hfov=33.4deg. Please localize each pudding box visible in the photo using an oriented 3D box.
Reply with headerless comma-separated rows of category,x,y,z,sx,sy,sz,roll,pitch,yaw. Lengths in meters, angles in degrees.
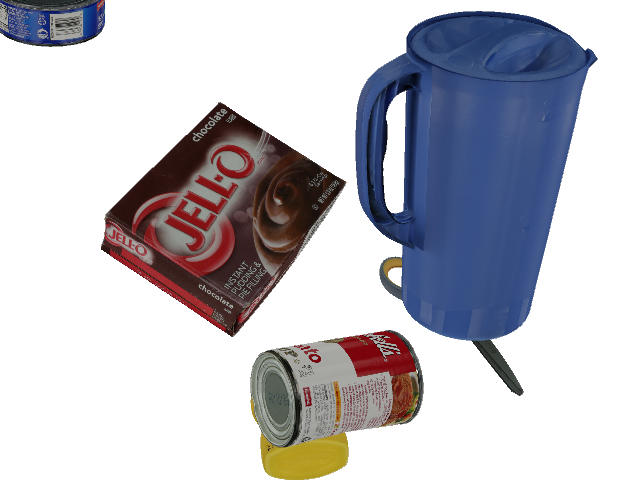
pudding box,-0.053,-0.014,0.592,0.090,0.113,0.039,33,-41,6

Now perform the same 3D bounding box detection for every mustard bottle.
mustard bottle,-0.032,0.198,1.250,0.096,0.058,0.192,-7,29,-8

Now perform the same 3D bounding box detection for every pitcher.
pitcher,0.114,-0.044,0.827,0.149,0.243,0.144,14,34,18

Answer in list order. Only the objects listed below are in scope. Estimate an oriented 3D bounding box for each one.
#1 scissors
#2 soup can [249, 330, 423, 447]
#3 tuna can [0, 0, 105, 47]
scissors,0.116,0.072,1.013,0.096,0.016,0.202,-6,45,-8
soup can,0.010,0.103,0.742,0.102,0.068,0.069,-6,3,-30
tuna can,-0.208,-0.181,0.819,0.086,0.034,0.086,5,35,-4
